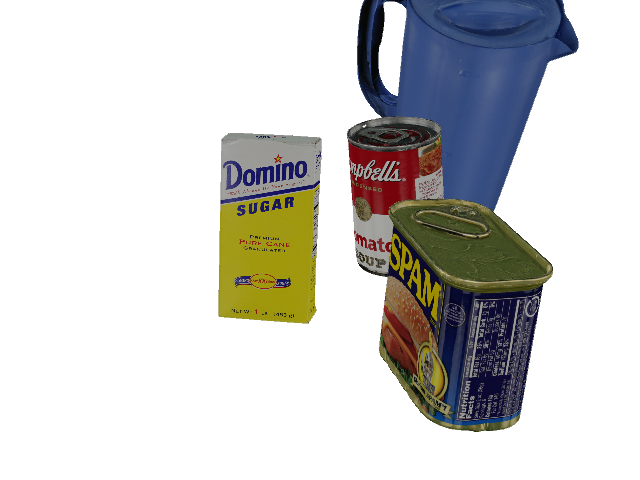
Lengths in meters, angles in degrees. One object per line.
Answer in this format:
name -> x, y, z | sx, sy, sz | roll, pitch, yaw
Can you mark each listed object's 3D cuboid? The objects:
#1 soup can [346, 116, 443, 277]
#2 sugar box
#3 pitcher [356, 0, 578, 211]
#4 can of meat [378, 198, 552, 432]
soup can -> 0.056, -0.033, 0.782 | 0.068, 0.102, 0.068 | -4, 24, 2
sugar box -> -0.049, -0.012, 1.024 | 0.093, 0.176, 0.048 | 3, 15, 8
pitcher -> 0.119, -0.127, 0.971 | 0.144, 0.149, 0.243 | -15, -39, -19
can of meat -> 0.068, 0.036, 0.540 | 0.057, 0.084, 0.102 | -3, 24, -16
